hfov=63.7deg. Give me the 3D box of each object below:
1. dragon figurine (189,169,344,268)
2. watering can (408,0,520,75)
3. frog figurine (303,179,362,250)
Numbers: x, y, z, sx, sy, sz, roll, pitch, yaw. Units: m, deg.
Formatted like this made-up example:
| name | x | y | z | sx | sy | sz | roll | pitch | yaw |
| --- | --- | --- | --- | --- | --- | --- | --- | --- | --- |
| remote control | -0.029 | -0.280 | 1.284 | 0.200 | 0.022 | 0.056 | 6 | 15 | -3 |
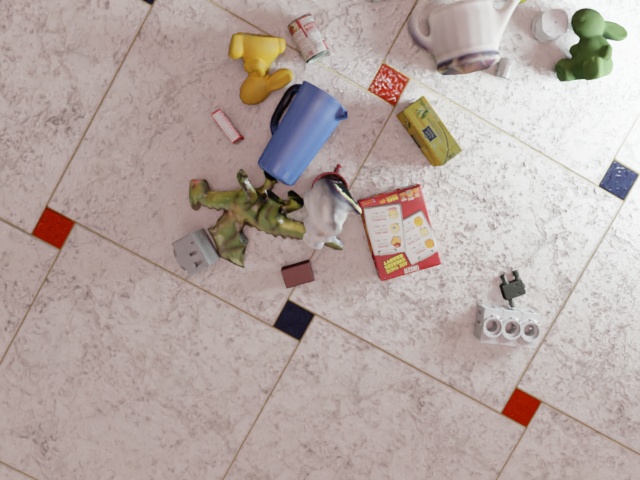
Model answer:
| name | x | y | z | sx | sy | sz | roll | pitch | yaw |
| --- | --- | --- | --- | --- | --- | --- | --- | --- | --- |
| dragon figurine | -0.164 | -0.034 | 1.314 | 0.410 | 0.124 | 0.240 | 41 | 109 | -2 |
| watering can | 0.395 | -0.531 | 1.265 | 0.347 | 0.104 | 0.224 | -8 | 94 | 17 |
| frog figurine | 0.004 | -0.061 | 1.214 | 0.158 | 0.122 | 0.139 | -43 | 63 | 12 |
